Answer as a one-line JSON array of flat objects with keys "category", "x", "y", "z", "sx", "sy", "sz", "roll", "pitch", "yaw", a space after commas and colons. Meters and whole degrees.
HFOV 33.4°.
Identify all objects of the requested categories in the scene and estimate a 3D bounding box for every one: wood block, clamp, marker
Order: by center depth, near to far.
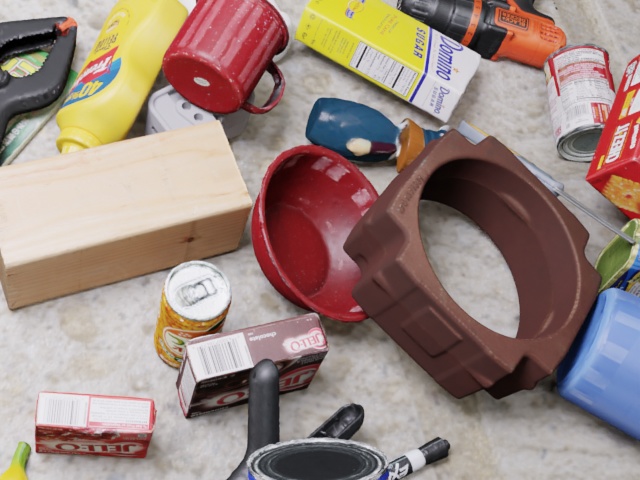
[{"category": "clamp", "x": -0.042, "y": 0.177, "z": 0.822, "sx": 0.120, "sy": 0.039, "sz": 0.171, "roll": 40, "pitch": 72, "yaw": -31}, {"category": "marker", "x": 0.057, "y": 0.194, "z": 0.885, "sx": 0.121, "sy": 0.020, "sz": 0.020, "roll": -21, "pitch": 69, "yaw": -23}, {"category": "wood block", "x": -0.174, "y": -0.022, "z": 0.903, "sx": 0.205, "sy": 0.091, "sz": 0.090, "roll": -15, "pitch": 68, "yaw": -21}, {"category": "clamp", "x": -0.289, "y": -0.129, "z": 0.945, "sx": 0.209, "sy": 0.036, "sz": 0.164, "roll": -36, "pitch": 78, "yaw": -30}]

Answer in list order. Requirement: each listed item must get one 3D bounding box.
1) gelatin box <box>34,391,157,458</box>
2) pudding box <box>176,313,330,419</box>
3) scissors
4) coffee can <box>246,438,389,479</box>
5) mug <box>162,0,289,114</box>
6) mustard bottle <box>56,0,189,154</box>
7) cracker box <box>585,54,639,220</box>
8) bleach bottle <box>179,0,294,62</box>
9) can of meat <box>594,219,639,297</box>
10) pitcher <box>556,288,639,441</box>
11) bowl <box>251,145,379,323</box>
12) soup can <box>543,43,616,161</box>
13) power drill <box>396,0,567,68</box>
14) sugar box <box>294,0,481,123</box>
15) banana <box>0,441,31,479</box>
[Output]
[{"category": "gelatin box", "x": -0.174, "y": 0.145, "z": 0.824, "sx": 0.089, "sy": 0.073, "sz": 0.030, "roll": 6, "pitch": 62, "yaw": -12}, {"category": "pudding box", "x": -0.056, "y": 0.103, "z": 0.865, "sx": 0.113, "sy": 0.090, "sz": 0.039, "roll": -10, "pitch": 64, "yaw": -18}, {"category": "scissors", "x": 0.217, "y": -0.054, "z": 1.011, "sx": 0.202, "sy": 0.096, "sz": 0.016, "roll": 37, "pitch": 103, "yaw": 19}, {"category": "coffee can", "x": -0.001, "y": 0.226, "z": 0.770, "sx": 0.102, "sy": 0.103, "sz": 0.140, "roll": -3, "pitch": 98, "yaw": -15}, {"category": "mug", "x": -0.078, "y": -0.158, "z": 0.939, "sx": 0.117, "sy": 0.093, "sz": 0.081, "roll": 44, "pitch": 60, "yaw": -31}, {"category": "mustard bottle", "x": -0.188, "y": -0.137, "z": 0.961, "sx": 0.058, "sy": 0.096, "sz": 0.191, "roll": 42, "pitch": 54, "yaw": -34}, {"category": "cracker box", "x": 0.370, "y": -0.065, "z": 1.034, "sx": 0.213, "sy": 0.072, "sz": 0.164, "roll": 37, "pitch": 59, "yaw": -18}, {"category": "bleach bottle", "x": -0.119, "y": -0.286, "z": 1.076, "sx": 0.102, "sy": 0.068, "sz": 0.251, "roll": -14, "pitch": 64, "yaw": -22}, {"category": "can of meat", "x": 0.310, "y": 0.029, "z": 0.989, "sx": 0.084, "sy": 0.102, "sz": 0.057, "roll": 17, "pitch": 61, "yaw": -2}, {"category": "pitcher", "x": 0.338, "y": 0.135, "z": 0.933, "sx": 0.243, "sy": 0.149, "sz": 0.145, "roll": 26, "pitch": 75, "yaw": 5}, {"category": "bowl", "x": -0.006, "y": 0.001, "z": 0.931, "sx": 0.161, "sy": 0.055, "sz": 0.162, "roll": 21, "pitch": 57, "yaw": -37}, {"category": "soup can", "x": 0.268, "y": -0.140, "z": 1.088, "sx": 0.068, "sy": 0.069, "sz": 0.102, "roll": 4, "pitch": 62, "yaw": -12}, {"category": "power drill", "x": 0.180, "y": -0.281, "z": 1.150, "sx": 0.184, "sy": 0.057, "sz": 0.187, "roll": 17, "pitch": 62, "yaw": -9}, {"category": "sugar box", "x": 0.070, "y": -0.193, "z": 1.067, "sx": 0.176, "sy": 0.048, "sz": 0.093, "roll": 27, "pitch": 39, "yaw": 4}, {"category": "banana", "x": -0.181, "y": 0.236, "z": 0.793, "sx": 0.198, "sy": 0.037, "sz": 0.069, "roll": 42, "pitch": 62, "yaw": 10}]
